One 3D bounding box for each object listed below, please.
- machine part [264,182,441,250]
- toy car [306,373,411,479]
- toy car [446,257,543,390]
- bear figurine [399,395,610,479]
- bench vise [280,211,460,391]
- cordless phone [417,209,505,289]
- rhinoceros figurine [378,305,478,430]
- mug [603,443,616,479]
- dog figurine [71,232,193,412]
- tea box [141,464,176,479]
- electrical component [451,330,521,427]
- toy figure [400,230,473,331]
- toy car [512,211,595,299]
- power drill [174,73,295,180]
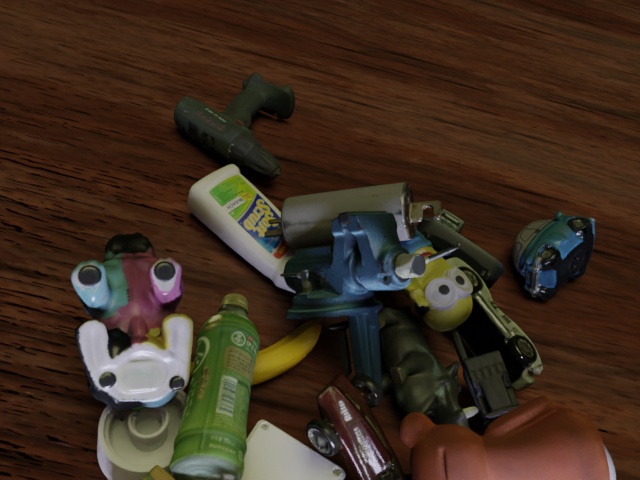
[{"bbox_3d":[0.038,-0.030,0.716,0.243,0.079,0.079,-7,42,21],"label":"machine part"},{"bbox_3d":[0.056,0.231,0.552,0.089,0.053,0.202,-33,106,-36],"label":"toy car"},{"bbox_3d":[0.224,0.116,0.748,0.056,0.073,0.202,-11,60,-49],"label":"toy car"},{"bbox_3d":[0.184,0.233,0.557,0.196,0.131,0.120,-11,65,10],"label":"bear figurine"},{"bbox_3d":[0.044,0.090,0.639,0.129,0.224,0.240,-2,86,-51],"label":"bench vise"},{"bbox_3d":[0.227,0.011,0.869,0.147,0.088,0.184,34,27,12],"label":"cordless phone"},{"bbox_3d":[0.124,0.173,0.689,0.112,0.073,0.190,1,45,-30],"label":"rhinoceros figurine"},{"bbox_3d":[0.272,0.260,0.638,0.107,0.080,0.110,-12,61,-15],"label":"mug"},{"bbox_3d":[-0.211,0.083,0.614,0.108,0.219,0.191,-8,88,-19],"label":"dog figurine"},{"bbox_3d":[-0.110,0.295,0.482,0.170,0.098,0.068,32,47,15],"label":"tea box"},{"bbox_3d":[0.207,0.169,0.677,0.048,0.074,0.119,-16,56,4],"label":"electrical component"},{"bbox_3d":[0.134,0.043,0.730,0.082,0.089,0.180,-41,54,-4],"label":"toy figure"},{"bbox_3d":[0.375,0.020,0.890,0.162,0.109,0.103,-32,39,-24],"label":"toy car"},{"bbox_3d":[-0.127,-0.208,0.968,0.232,0.085,0.207,27,54,13],"label":"power drill"}]
